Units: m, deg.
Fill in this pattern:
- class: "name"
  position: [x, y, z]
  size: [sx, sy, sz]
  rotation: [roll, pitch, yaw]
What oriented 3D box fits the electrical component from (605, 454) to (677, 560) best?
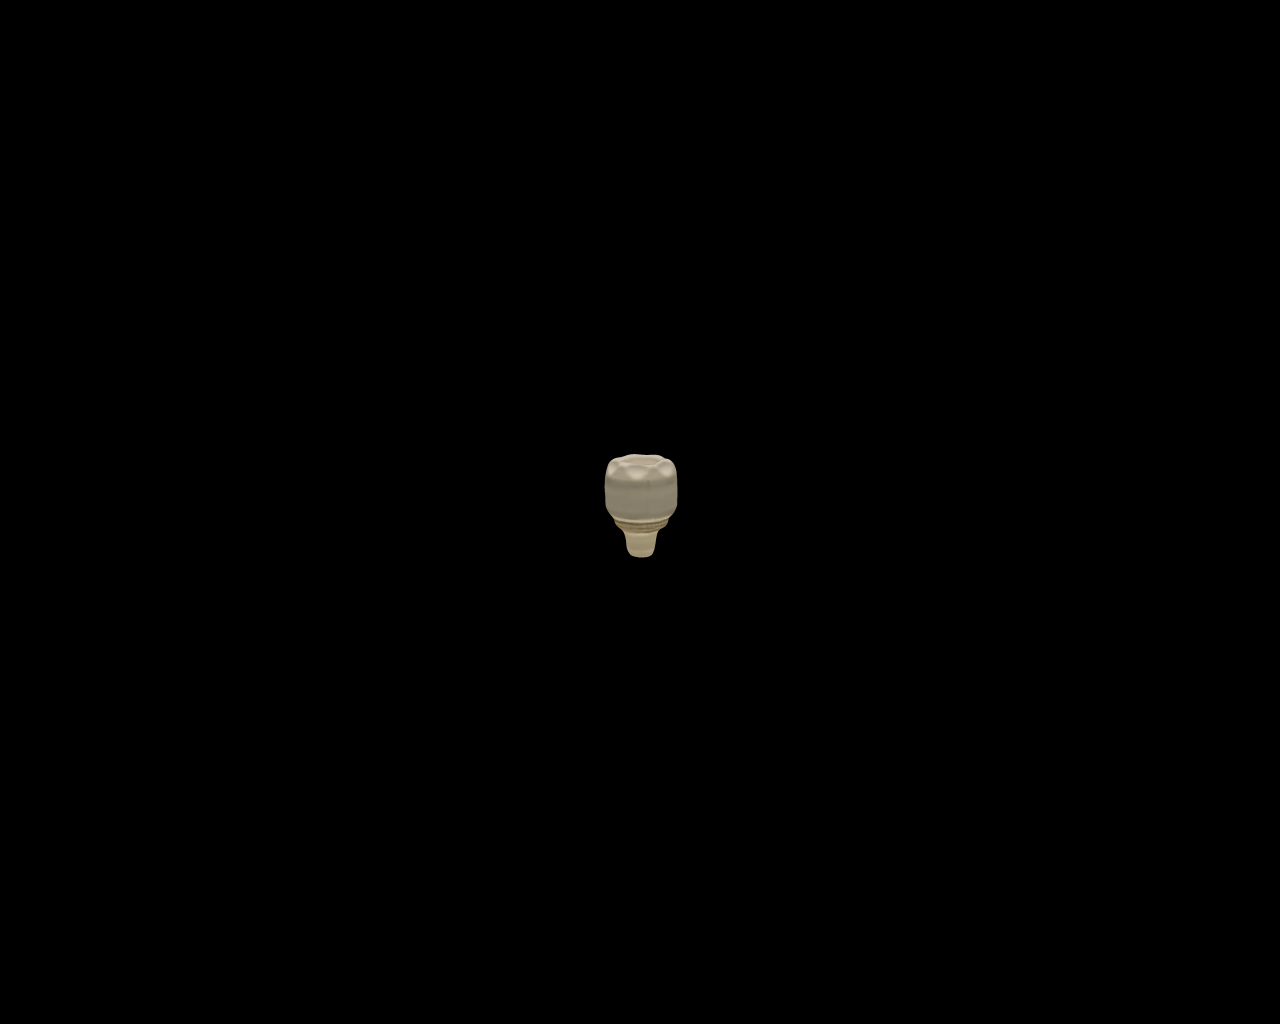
- class: "electrical component"
  position: [0.001, -0.003, 0.650]
  size: [0.043, 0.062, 0.043]
  rotation: [0, 14, 0]
